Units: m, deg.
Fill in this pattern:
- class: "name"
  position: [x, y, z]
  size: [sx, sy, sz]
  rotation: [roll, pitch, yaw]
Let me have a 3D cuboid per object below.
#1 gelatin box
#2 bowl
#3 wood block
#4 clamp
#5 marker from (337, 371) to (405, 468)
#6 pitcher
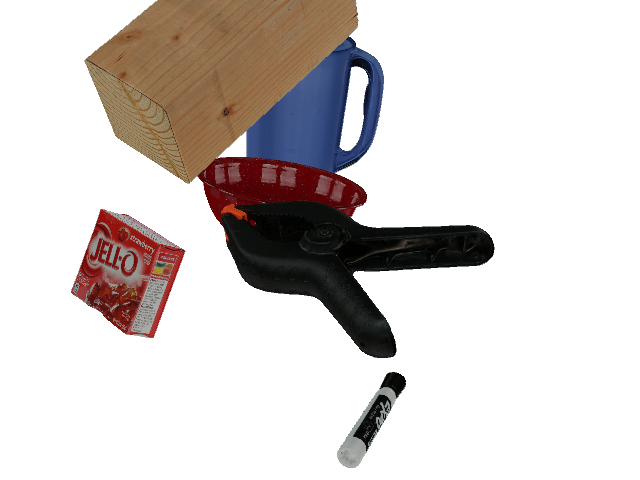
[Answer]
- class: "gelatin box"
  position: [-0.150, 0.024, 0.823]
  size: [0.030, 0.073, 0.089]
  rotation: [14, 10, -46]
- class: "bowl"
  position: [-0.040, -0.031, 1.000]
  size: [0.162, 0.055, 0.162]
  rotation: [9, 18, -3]
- class: "wood block"
  position: [-0.071, -0.156, 0.846]
  size: [0.090, 0.205, 0.091]
  rotation: [33, -25, 27]
- class: "clamp"
  position: [0.004, 0.016, 0.633]
  size: [0.172, 0.039, 0.120]
  rotation: [9, 30, 28]
- class: "marker"
  position: [0.043, 0.139, 0.850]
  size: [0.020, 0.020, 0.121]
  rotation: [0, 23, 24]
- class: "pitcher"
  position: [-0.022, -0.137, 1.324]
  size: [0.144, 0.243, 0.149]
  rotation: [-10, 28, -30]
